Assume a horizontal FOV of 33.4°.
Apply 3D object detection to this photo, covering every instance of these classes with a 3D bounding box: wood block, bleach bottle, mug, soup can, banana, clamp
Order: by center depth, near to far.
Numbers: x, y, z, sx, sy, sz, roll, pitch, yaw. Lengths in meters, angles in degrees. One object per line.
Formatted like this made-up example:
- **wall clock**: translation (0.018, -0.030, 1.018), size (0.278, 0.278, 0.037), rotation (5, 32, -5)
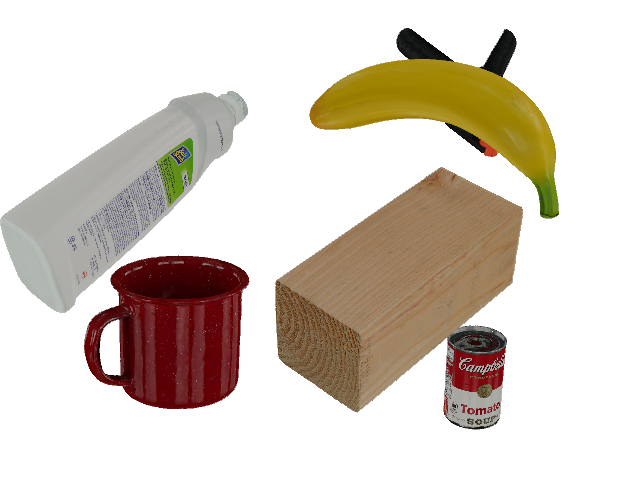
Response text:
- **banana**: translation (0.070, -0.078, 0.656), size (0.198, 0.069, 0.037), rotation (27, 5, 40)
- **mug**: translation (-0.105, 0.065, 0.724), size (0.117, 0.081, 0.093), rotation (-13, 23, -40)
- **wood block**: translation (0.067, 0.035, 0.881), size (0.091, 0.090, 0.205), rotation (30, 48, 32)
- **bleach bottle**: translation (-0.160, -0.050, 0.946), size (0.068, 0.102, 0.250), rotation (33, 58, 26)
- **clamp**: translation (0.134, -0.149, 1.010), size (0.120, 0.039, 0.171), rotation (1, 45, 0)
- **soup can**: translation (0.179, 0.159, 1.243), size (0.068, 0.102, 0.068), rotation (1, 22, 0)
